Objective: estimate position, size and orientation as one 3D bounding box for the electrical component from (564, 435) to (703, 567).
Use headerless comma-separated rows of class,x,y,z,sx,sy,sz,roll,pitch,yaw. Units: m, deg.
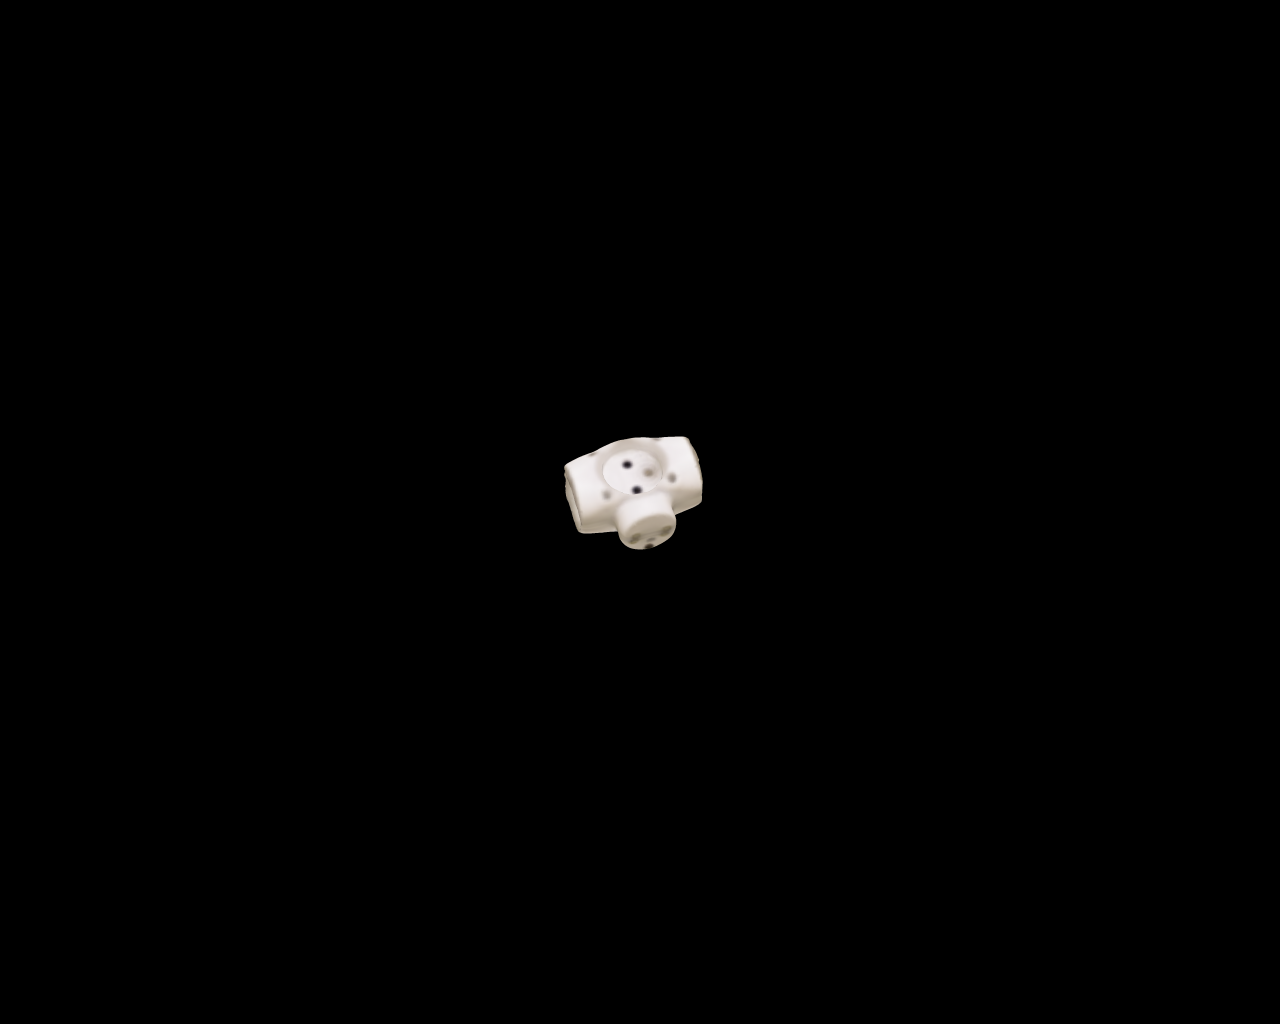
electrical component,0.001,-0.003,0.650,0.077,0.079,0.044,-14,-32,-9
